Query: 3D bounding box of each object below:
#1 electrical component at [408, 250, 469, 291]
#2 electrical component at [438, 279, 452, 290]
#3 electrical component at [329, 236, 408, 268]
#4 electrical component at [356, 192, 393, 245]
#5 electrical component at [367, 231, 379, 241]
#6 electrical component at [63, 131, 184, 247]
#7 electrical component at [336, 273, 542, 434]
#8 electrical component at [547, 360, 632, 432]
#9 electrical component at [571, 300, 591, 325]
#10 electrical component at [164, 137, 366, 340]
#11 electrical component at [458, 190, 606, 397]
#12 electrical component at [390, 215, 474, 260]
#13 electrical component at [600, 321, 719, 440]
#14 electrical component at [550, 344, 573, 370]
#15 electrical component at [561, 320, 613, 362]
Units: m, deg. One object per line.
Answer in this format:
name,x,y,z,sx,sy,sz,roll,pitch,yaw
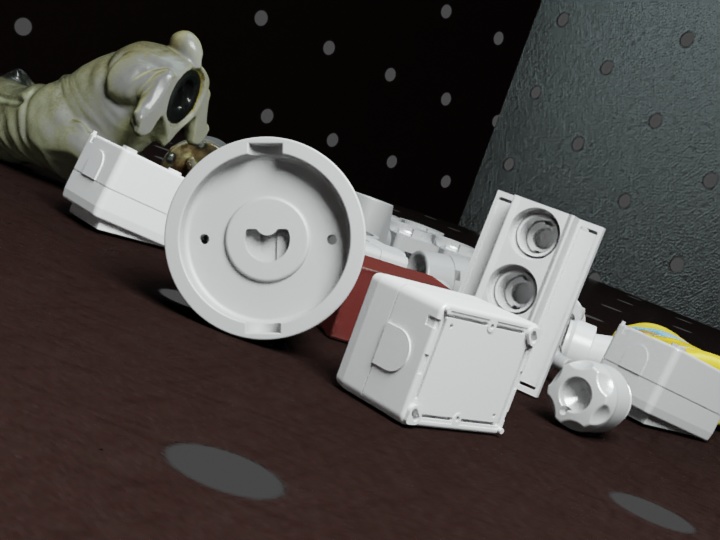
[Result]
electrical component,0.070,0.010,0.995,0.047,0.055,0.055,13,8,-25
electrical component,0.039,0.026,0.788,0.077,0.043,0.079,15,8,-40
electrical component,0.000,0.000,0.867,0.056,0.050,0.089,17,6,-20
electrical component,0.006,-0.033,1.058,0.044,0.077,0.079,22,5,24
electrical component,-0.035,-0.029,0.971,0.108,0.060,0.108,20,6,-2
electrical component,-0.158,-0.050,0.786,0.096,0.061,0.062,26,0,-42
electrical component,0.042,0.043,0.554,0.096,0.061,0.061,14,8,-45
electrical component,0.147,0.079,0.664,0.043,0.043,0.062,24,6,38
electrical component,0.176,0.048,0.983,0.078,0.058,0.057,22,9,14
electrical component,-0.048,-0.016,0.598,0.108,0.108,0.060,20,0,5
electrical component,0.113,0.016,0.745,0.079,0.121,0.063,23,4,25
electrical component,0.050,-0.020,1.174,0.105,0.060,0.186,18,6,-20
electrical component,0.230,0.088,0.803,0.096,0.061,0.062,25,2,-35
electrical component,0.140,0.063,0.835,0.035,0.035,0.061,15,10,-39
electrical component,0.197,0.070,0.906,0.055,0.045,0.045,20,6,8
